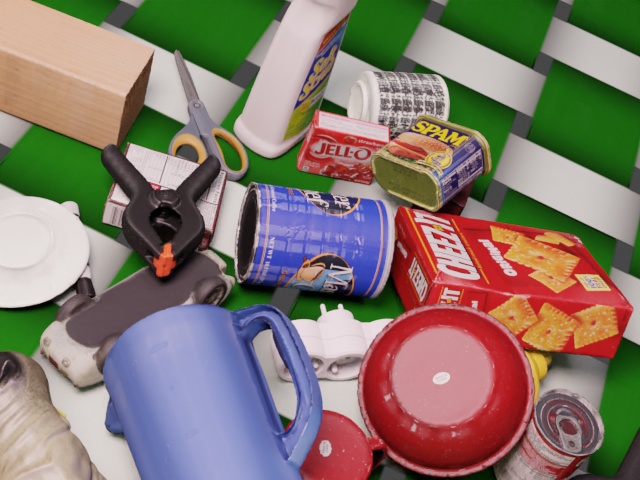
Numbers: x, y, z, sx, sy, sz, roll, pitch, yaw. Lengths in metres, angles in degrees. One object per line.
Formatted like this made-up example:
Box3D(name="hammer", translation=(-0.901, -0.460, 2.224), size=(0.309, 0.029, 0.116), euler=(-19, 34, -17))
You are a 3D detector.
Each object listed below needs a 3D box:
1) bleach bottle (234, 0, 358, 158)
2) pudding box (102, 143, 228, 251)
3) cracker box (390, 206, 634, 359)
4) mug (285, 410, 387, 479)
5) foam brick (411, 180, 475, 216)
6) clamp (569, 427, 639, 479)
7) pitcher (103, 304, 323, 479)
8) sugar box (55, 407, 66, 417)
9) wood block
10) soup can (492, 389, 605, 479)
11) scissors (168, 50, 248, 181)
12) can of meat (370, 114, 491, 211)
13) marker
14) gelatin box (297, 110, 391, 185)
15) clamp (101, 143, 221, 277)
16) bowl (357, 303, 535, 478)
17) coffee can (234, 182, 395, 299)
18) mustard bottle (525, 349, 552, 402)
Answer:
Box3D(name="bleach bottle", translation=(-0.018, -0.205, 1.142), size=(0.068, 0.251, 0.102), euler=(38, 49, 12))
Box3D(name="pudding box", translation=(-0.158, -0.045, 1.100), size=(0.113, 0.039, 0.090), euler=(18, 46, -9))
Box3D(name="cracker box", translation=(0.188, 0.040, 1.099), size=(0.213, 0.072, 0.164), euler=(9, 26, -14))
Box3D(name="mug", translation=(0.007, 0.198, 0.926), size=(0.117, 0.082, 0.093), euler=(-8, 55, -26))
Box3D(name="foam brick", translation=(0.141, -0.056, 1.211), size=(0.051, 0.053, 0.078), euler=(25, 47, 1))
Box3D(name="clamp", translation=(0.290, 0.251, 1.018), size=(0.209, 0.036, 0.164), euler=(-3, 52, -22))
Box3D(name="pitcher", translation=(-0.074, 0.169, 0.843), size=(0.144, 0.149, 0.243), euler=(-3, 40, -26))
Box3D(name="sugar box", translation=(-0.309, 0.136, 0.885), size=(0.176, 0.048, 0.093), euler=(33, 48, 7))
Box3D(name="wood block", translation=(-0.292, -0.183, 1.131), size=(0.206, 0.090, 0.090), euler=(21, 47, -2))
Box3D(name="soup can", translation=(0.210, 0.193, 0.992), size=(0.068, 0.102, 0.068), euler=(11, 49, -12))
Box3D(name="scissors", translation=(-0.152, -0.138, 1.196), size=(0.096, 0.016, 0.202), euler=(-19, 60, -32))
Box3D(name="can of meat", translation=(0.117, -0.083, 1.145), size=(0.083, 0.057, 0.102), euler=(-38, 44, -28))
Box3D(name="marker", translation=(-0.234, 0.014, 1.033), size=(0.020, 0.020, 0.121), euler=(-3, 53, -23))
Box3D(name="gelatin box", translation=(0.026, -0.102, 1.192), size=(0.089, 0.073, 0.030), euler=(11, 50, -12))
Box3D(name="clamp", translation=(-0.143, -0.034, 1.037), size=(0.120, 0.039, 0.171), euler=(-6, 48, -16))
Box3D(name="bowl", translation=(0.110, 0.126, 0.949), size=(0.162, 0.055, 0.162), euler=(-3, 70, 9))
Box3D(name="coffee can", translation=(-0.007, 0.001, 1.073), size=(0.140, 0.103, 0.103), euler=(7, 49, -15))
Box3D(name="mustard bottle", translation=(0.157, 0.146, 1.042), size=(0.191, 0.058, 0.096), euler=(-20, 58, -33))
